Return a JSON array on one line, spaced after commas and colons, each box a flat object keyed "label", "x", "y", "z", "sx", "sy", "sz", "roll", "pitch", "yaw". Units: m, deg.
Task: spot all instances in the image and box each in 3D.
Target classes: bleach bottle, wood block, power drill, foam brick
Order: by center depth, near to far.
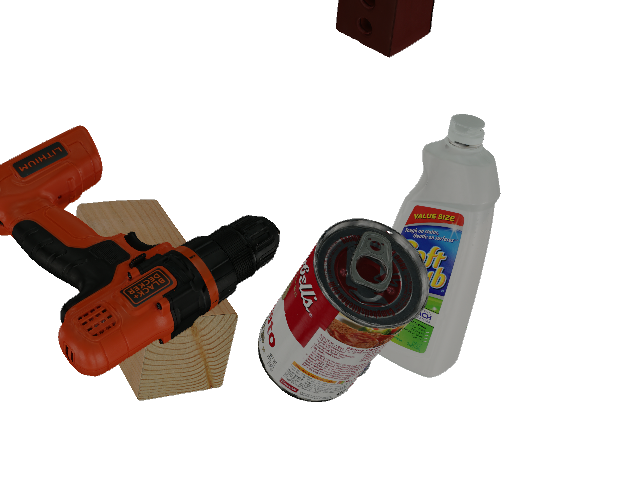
[{"label": "foam brick", "x": 0.048, "y": -0.180, "z": 0.754, "sx": 0.053, "sy": 0.078, "sz": 0.051, "roll": 32, "pitch": 51, "yaw": 25}, {"label": "power drill", "x": -0.148, "y": -0.006, "z": 0.793, "sx": 0.184, "sy": 0.057, "sz": 0.188, "roll": -32, "pitch": 59, "yaw": -31}, {"label": "bleach bottle", "x": 0.103, "y": 0.000, "z": 0.979, "sx": 0.103, "sy": 0.251, "sz": 0.067, "roll": 28, "pitch": 36, "yaw": 28}, {"label": "wood block", "x": -0.170, "y": 0.051, "z": 1.050, "sx": 0.090, "sy": 0.091, "sz": 0.206, "roll": -5, "pitch": 35, "yaw": -31}]

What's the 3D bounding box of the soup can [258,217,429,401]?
[{"label": "soup can", "x": 0.011, "y": 0.043, "z": 0.614, "sx": 0.068, "sy": 0.068, "sz": 0.102, "roll": 0, "pitch": -31, "yaw": -25}]

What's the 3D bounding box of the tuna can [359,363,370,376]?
[{"label": "tuna can", "x": 0.010, "y": 0.115, "z": 1.134, "sx": 0.086, "sy": 0.034, "sz": 0.086, "roll": -3, "pitch": 27, "yaw": 1}]
